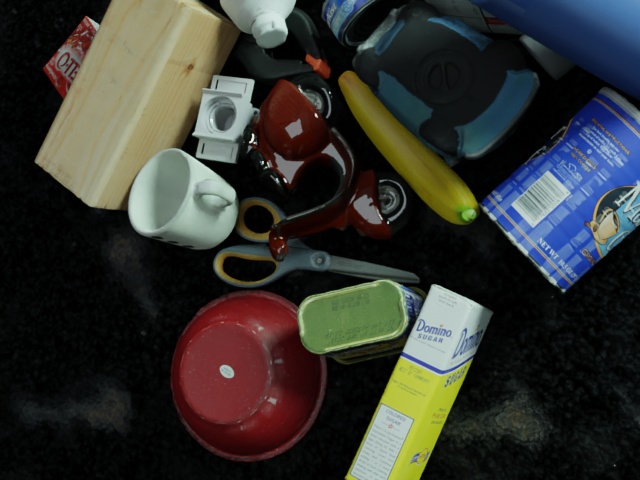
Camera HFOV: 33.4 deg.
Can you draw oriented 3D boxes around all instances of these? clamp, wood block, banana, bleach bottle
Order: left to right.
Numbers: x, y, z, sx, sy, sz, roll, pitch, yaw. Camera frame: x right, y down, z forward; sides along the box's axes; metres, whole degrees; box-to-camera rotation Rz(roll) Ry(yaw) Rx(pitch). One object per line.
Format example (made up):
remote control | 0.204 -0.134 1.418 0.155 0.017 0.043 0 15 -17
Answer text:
wood block | -0.173 -0.138 1.019 0.090 0.090 0.206 36 105 25
bleach bottle | -0.064 -0.294 1.002 0.103 0.067 0.251 -35 57 38
clamp | -0.056 -0.209 1.035 0.172 0.039 0.120 23 95 24
banana | 0.085 -0.075 0.946 0.037 0.069 0.198 -35 60 -8

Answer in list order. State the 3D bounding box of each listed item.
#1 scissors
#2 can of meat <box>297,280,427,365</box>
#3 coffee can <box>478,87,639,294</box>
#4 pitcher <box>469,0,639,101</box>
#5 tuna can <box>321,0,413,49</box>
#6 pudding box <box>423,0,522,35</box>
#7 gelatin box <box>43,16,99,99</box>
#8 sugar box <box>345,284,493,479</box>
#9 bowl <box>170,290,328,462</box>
scissors | -0.007 0.001 0.994 0.202 0.016 0.096 -6 79 19
can of meat | 0.039 0.071 0.930 0.102 0.083 0.057 -15 76 18
coffee can | 0.215 -0.040 0.872 0.140 0.102 0.103 -44 70 9
pitcher | 0.224 -0.186 0.809 0.149 0.242 0.145 -34 42 53
tuna can | 0.046 -0.214 0.972 0.086 0.086 0.034 -35 74 12
pudding box | 0.137 -0.215 0.923 0.090 0.113 0.039 8 81 20
gelatin box | -0.238 -0.176 1.084 0.073 0.030 0.089 -48 46 9
sugar box | 0.087 0.129 0.898 0.048 0.093 0.176 27 92 21
bowl | -0.077 0.123 0.980 0.162 0.055 0.162 -3 80 19
